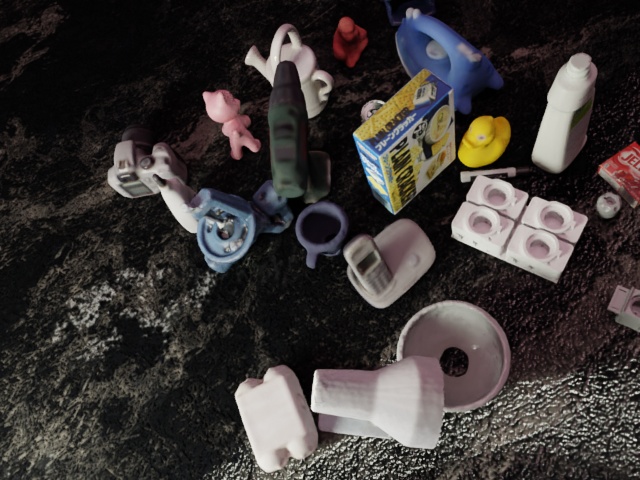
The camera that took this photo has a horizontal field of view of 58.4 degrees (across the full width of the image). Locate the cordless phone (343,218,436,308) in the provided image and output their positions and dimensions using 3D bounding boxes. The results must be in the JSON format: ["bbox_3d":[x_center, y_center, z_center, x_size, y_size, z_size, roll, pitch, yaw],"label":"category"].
[{"bbox_3d":[0.106,0.020,0.909,0.147,0.185,0.094,-45,65,-6],"label":"cordless phone"}]

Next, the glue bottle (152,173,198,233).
[{"bbox_3d":[-0.260,-0.078,1.046,0.037,0.173,0.078,-17,65,7],"label":"glue bottle"}]

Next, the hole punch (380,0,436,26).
[{"bbox_3d":[0.175,-0.506,1.160,0.108,0.091,0.101,-14,66,8],"label":"hole punch"}]

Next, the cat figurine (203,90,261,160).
[{"bbox_3d":[-0.178,-0.239,1.122,0.067,0.118,0.127,-28,64,2],"label":"cat figurine"}]

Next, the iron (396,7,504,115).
[{"bbox_3d":[0.216,-0.357,1.060,0.118,0.142,0.257,-39,65,-4],"label":"iron"}]

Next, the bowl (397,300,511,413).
[{"bbox_3d":[0.204,0.183,0.880,0.167,0.075,0.167,-5,67,12],"label":"bowl"}]

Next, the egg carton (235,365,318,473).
[{"bbox_3d":[-0.068,0.281,0.909,0.107,0.069,0.150,-27,64,2],"label":"egg carton"}]

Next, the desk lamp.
[{"bbox_3d":[0.077,0.230,0.814,0.203,0.214,0.118,0,68,14],"label":"desk lamp"}]

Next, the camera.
[{"bbox_3d":[-0.352,-0.171,1.146,0.143,0.101,0.137,-11,66,9],"label":"camera"}]

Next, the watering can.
[{"bbox_3d":[-0.059,-0.323,1.085,0.172,0.194,0.101,-2,68,13],"label":"watering can"}]

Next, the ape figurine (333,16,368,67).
[{"bbox_3d":[0.057,-0.406,1.147,0.078,0.092,0.076,-23,65,4],"label":"ape figurine"}]

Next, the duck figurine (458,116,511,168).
[{"bbox_3d":[0.289,-0.186,1.003,0.104,0.086,0.077,-39,65,-4],"label":"duck figurine"}]

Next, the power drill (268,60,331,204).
[{"bbox_3d":[-0.039,-0.165,1.008,0.075,0.209,0.229,-6,67,12],"label":"power drill"}]

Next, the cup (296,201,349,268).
[{"bbox_3d":[0.009,0.004,0.990,0.091,0.095,0.118,11,71,18],"label":"cup"}]

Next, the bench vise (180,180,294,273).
[{"bbox_3d":[-0.147,-0.057,0.983,0.121,0.220,0.207,27,77,22],"label":"bench vise"}]
